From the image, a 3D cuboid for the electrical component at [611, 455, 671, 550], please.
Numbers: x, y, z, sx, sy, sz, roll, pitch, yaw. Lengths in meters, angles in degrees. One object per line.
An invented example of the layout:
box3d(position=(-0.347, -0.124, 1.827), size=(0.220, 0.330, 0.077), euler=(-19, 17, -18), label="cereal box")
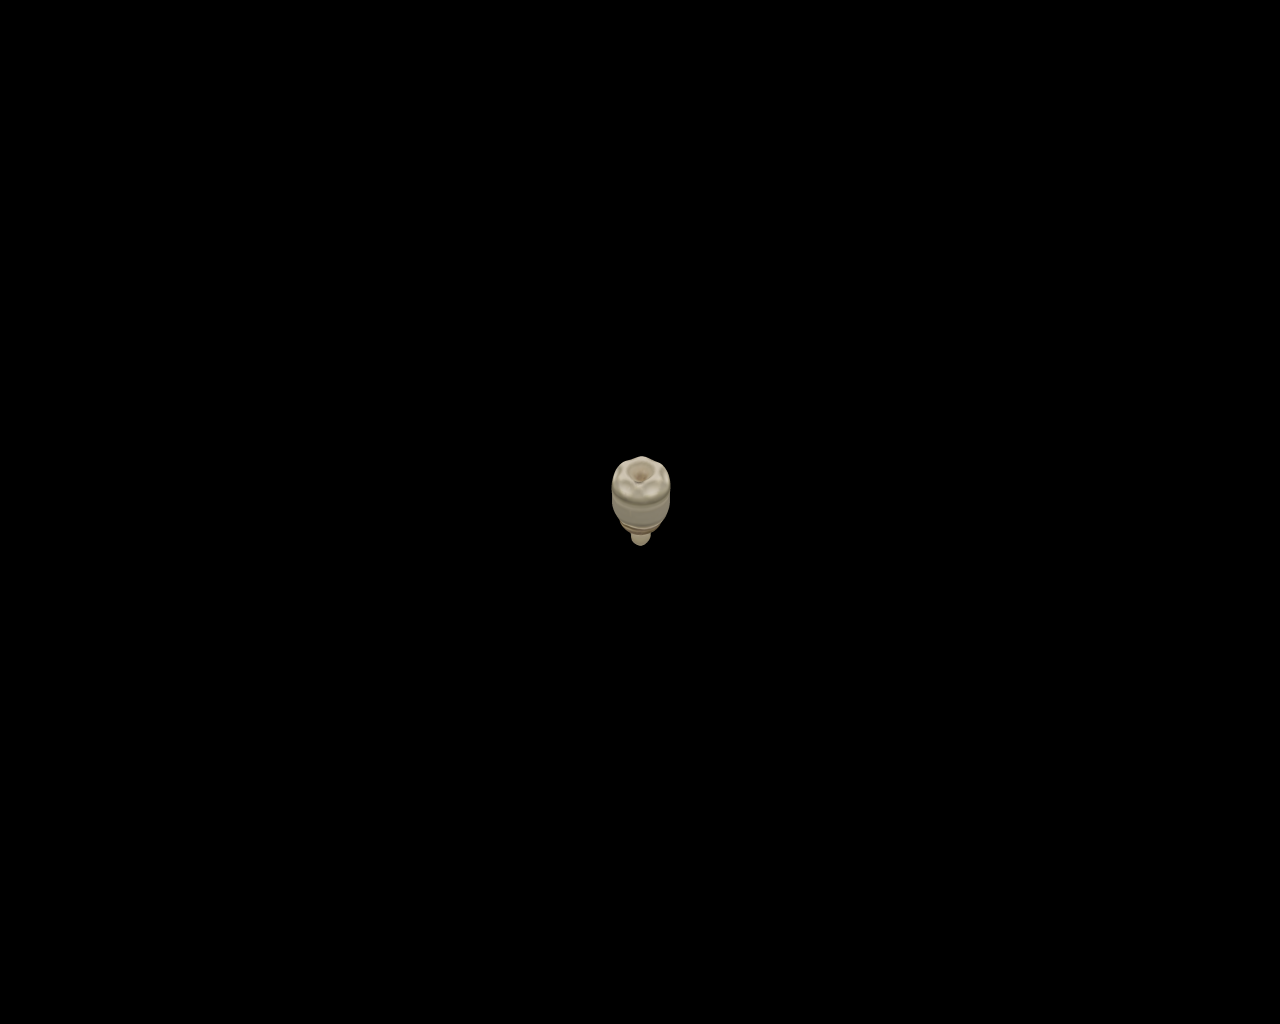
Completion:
box3d(position=(0.001, -0.003, 0.650), size=(0.035, 0.061, 0.035), euler=(0, 43, 0), label="electrical component")
